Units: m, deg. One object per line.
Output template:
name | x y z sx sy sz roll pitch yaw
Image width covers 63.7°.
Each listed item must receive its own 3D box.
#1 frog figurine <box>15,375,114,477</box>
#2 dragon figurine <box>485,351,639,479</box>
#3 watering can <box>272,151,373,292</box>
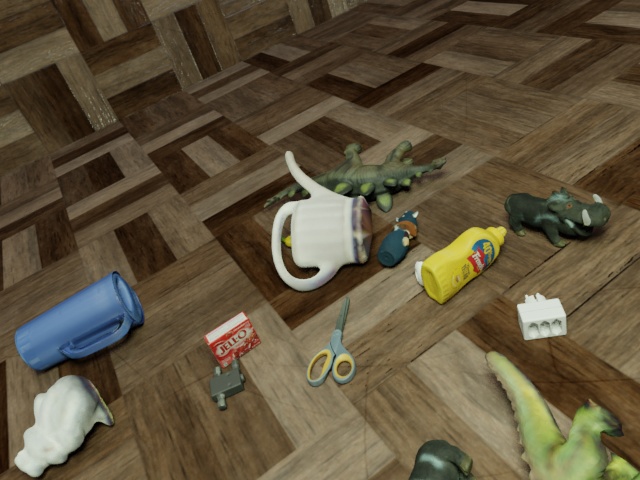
frog figurine | -0.470 0.325 0.917 0.139 0.120 0.162 35 49 28
dragon figurine | 0.277 0.322 0.584 0.244 0.120 0.416 -38 38 -12
watering can | 0.003 -0.057 1.140 0.224 0.102 0.354 -4 66 12
